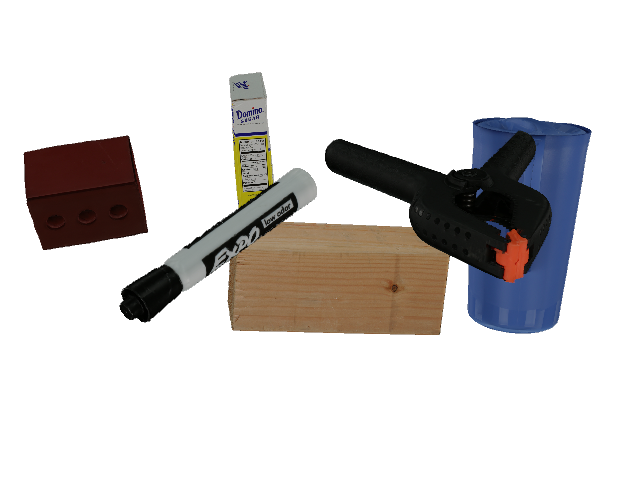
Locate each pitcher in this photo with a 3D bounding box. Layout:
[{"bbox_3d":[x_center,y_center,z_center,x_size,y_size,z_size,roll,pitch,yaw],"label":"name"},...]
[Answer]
[{"bbox_3d":[0.232,-0.018,1.234,0.149,0.243,0.145,-6,17,-32],"label":"pitcher"}]

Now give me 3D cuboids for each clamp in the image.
[{"bbox_3d":[0.090,-0.031,0.740,0.164,0.036,0.210,-2,26,-3],"label":"clamp"}]

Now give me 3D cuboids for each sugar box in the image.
[{"bbox_3d":[-0.080,-0.098,1.251,0.048,0.176,0.093,-7,26,-3],"label":"sugar box"}]

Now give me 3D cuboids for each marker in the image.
[{"bbox_3d":[-0.047,0.001,0.509,0.120,0.020,0.020,-38,23,-34],"label":"marker"}]

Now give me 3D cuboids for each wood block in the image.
[{"bbox_3d":[0.014,0.037,1.064,0.206,0.091,0.090,3,17,-8],"label":"wood block"}]

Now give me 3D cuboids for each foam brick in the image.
[{"bbox_3d":[-0.167,-0.034,0.758,0.078,0.051,0.053,-10,-41,-6],"label":"foam brick"}]
